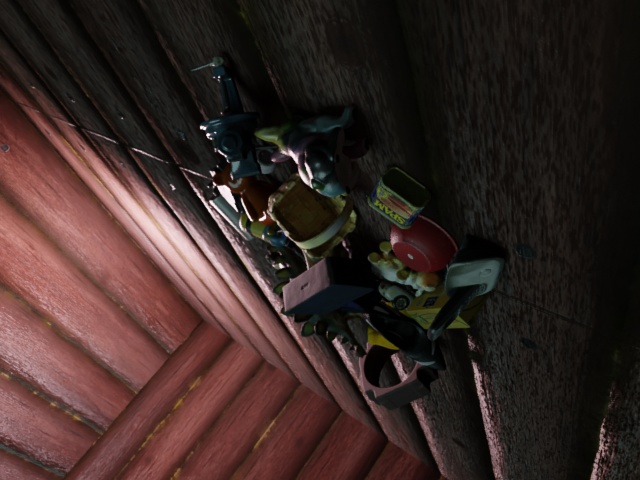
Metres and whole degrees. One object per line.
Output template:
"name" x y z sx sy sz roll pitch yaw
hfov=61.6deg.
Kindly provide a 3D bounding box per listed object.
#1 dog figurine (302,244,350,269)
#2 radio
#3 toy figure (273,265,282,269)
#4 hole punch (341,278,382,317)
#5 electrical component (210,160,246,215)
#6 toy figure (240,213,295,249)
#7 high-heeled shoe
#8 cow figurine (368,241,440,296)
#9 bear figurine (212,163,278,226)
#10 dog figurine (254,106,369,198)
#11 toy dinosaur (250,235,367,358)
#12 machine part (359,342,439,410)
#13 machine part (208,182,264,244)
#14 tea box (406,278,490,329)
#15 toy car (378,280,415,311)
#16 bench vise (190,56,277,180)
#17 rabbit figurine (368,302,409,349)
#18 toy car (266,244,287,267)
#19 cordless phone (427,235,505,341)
"dog figurine" 0.000 -0.005 1.377 0.172 0.121 0.190 -1 -108 -72
"radio" 0.018 0.114 1.284 0.131 0.073 0.229 6 155 -31
"toy figure" -0.112 0.074 1.721 0.155 0.058 0.064 12 107 52
"hole punch" 0.097 0.124 1.391 0.116 0.142 0.092 -11 129 45
"electrical component" -0.236 -0.149 1.449 0.115 0.058 0.134 42 160 31
"toy figure" -0.147 -0.033 1.522 0.180 0.089 0.082 33 149 22
"high-heeled shoe" 0.206 0.232 1.275 0.249 0.086 0.145 39 -172 9
"cow figurine" 0.194 0.077 1.220 0.168 0.068 0.098 32 162 27
"bear figurine" -0.161 -0.132 1.328 0.196 0.120 0.132 47 154 -4
"dog figurine" -0.029 -0.162 0.989 0.219 0.191 0.108 1 145 34
"toy dinosaur" -0.024 0.142 1.513 0.472 0.198 0.105 54 156 22
"machine part" 0.217 0.352 1.492 0.087 0.201 0.202 48 -158 -31
"machine part" -0.245 -0.081 1.604 0.243 0.079 0.079 47 157 -19
"tea box" 0.275 0.136 1.167 0.068 0.098 0.170 43 156 -11
"toy car" 0.228 0.158 1.290 0.201 0.056 0.074 30 -178 -20
"bench vise" -0.175 -0.247 1.097 0.223 0.129 0.240 -38 -63 -75
"rabbit figurine" 0.208 0.211 1.404 0.163 0.122 0.173 25 135 25
"toy car" -0.075 0.076 1.619 0.202 0.089 0.053 45 158 -8
"cordless phone" 0.257 0.096 1.005 0.089 0.184 0.146 34 158 25
